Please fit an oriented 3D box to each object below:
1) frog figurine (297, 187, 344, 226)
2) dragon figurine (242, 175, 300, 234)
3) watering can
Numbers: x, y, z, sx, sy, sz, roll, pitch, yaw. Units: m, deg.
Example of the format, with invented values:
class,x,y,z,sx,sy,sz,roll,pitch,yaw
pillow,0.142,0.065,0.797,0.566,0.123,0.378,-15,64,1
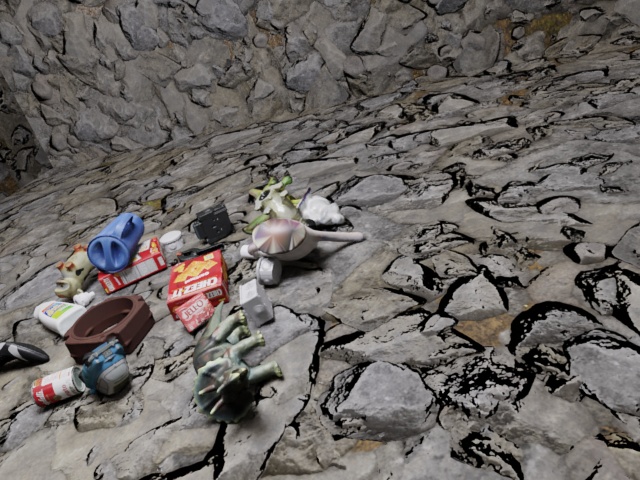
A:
class,x,y,z,sx,sy,sz,roll,pitch,yaw
frog figurine,0.005,-0.086,1.710,0.160,0.120,0.140,27,28,6
dragon figurine,-0.199,-0.116,1.870,0.409,0.120,0.247,0,39,48
watering can,-0.053,-0.003,1.492,0.347,0.105,0.222,-10,-13,8
